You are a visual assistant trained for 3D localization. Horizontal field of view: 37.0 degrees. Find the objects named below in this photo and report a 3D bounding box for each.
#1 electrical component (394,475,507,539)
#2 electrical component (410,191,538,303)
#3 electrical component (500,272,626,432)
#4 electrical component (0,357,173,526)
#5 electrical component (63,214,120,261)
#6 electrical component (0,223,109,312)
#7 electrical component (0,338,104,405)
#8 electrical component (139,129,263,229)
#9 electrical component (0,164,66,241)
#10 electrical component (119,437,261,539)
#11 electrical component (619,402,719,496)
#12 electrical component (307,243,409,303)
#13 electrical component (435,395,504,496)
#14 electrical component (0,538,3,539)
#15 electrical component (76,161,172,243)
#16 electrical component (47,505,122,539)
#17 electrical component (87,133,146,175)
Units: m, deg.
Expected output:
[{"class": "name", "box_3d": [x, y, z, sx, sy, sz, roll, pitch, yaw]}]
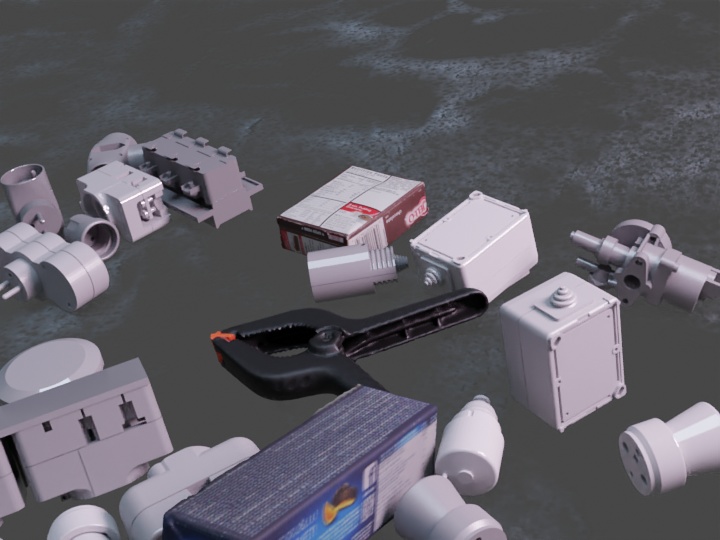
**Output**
[{"class": "electrical component", "box_3d": [0.053, 0.153, 0.631, 0.045, 0.045, 0.055, -27, 35, -24]}, {"class": "electrical component", "box_3d": [0.089, -0.008, 0.870, 0.096, 0.061, 0.062, -37, 39, -24]}, {"class": "electrical component", "box_3d": [0.134, 0.047, 0.726, 0.062, 0.096, 0.061, -26, 34, -22]}, {"class": "electrical component", "box_3d": [-0.224, 0.124, 0.712, 0.186, 0.060, 0.105, -19, 7, -13]}, {"class": "electrical component", "box_3d": [-0.259, -0.033, 1.032, 0.040, 0.040, 0.046, -31, 32, -29]}, {"class": "electrical component", "box_3d": [-0.298, 0.005, 0.970, 0.138, 0.052, 0.074, 16, 41, 38]}, {"class": "electrical component", "box_3d": [-0.230, 0.092, 0.812, 0.080, 0.051, 0.080, -8, 32, 5]}, {"class": "electrical component", "box_3d": [-0.167, -0.094, 1.078, 0.079, 0.063, 0.121, -31, 37, -30]}, {"class": "electrical component", "box_3d": [-0.313, -0.053, 1.044, 0.043, 0.077, 0.079, -22, 33, -17]}, {"class": "electrical component", "box_3d": [-0.098, 0.150, 0.675, 0.095, 0.053, 0.059, -24, 34, -20]}, {"class": "electrical component", "box_3d": [0.193, 0.110, 0.658, 0.055, 0.045, 0.045, -17, 32, -8]}, {"class": "electrical component", "box_3d": [0.000, 0.000, 0.895, 0.081, 0.043, 0.043, -9, 32, 3]}, {"class": "electrical component", "box_3d": [0.074, 0.110, 0.698, 0.040, 0.040, 0.078, -1, 32, 16]}, {"class": "electrical component", "box_3d": [-0.224, 0.196, 0.638, 0.058, 0.057, 0.078, -14, 32, -5]}, {"class": "electrical component", "box_3d": [-0.239, -0.067, 1.069, 0.056, 0.050, 0.089, -32, 37, -31]}, {"class": "electrical component", "box_3d": [-0.167, 0.178, 0.661, 0.045, 0.045, 0.055, -20, 32, -14]}, {"class": "electrical component", "box_3d": [-0.247, -0.115, 1.155, 0.079, 0.043, 0.077, -9, 31, 4]}]
